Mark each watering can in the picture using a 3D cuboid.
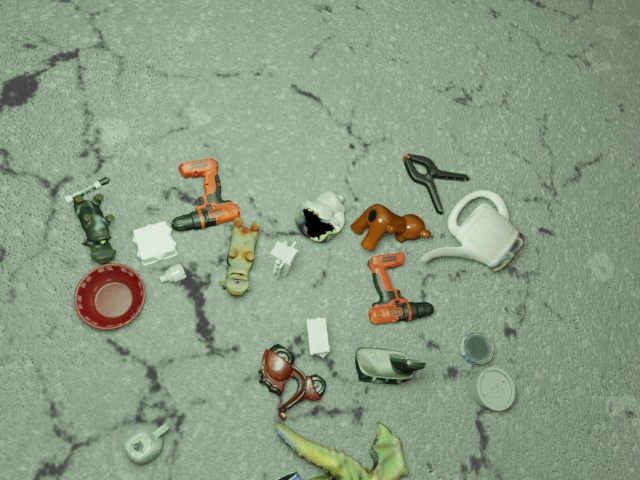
[{"bbox_3d":[0.453,0.004,1.491,0.225,0.102,0.353,42,65,4],"label":"watering can"}]

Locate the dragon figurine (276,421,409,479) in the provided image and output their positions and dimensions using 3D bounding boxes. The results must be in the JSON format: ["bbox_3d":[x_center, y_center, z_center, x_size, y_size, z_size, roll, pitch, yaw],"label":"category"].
[{"bbox_3d":[0.097,0.543,1.233,0.246,0.120,0.412,-31,80,-38],"label":"dragon figurine"}]

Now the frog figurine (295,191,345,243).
[{"bbox_3d":[0.004,-0.073,1.443,0.137,0.120,0.163,15,32,2],"label":"frog figurine"}]
